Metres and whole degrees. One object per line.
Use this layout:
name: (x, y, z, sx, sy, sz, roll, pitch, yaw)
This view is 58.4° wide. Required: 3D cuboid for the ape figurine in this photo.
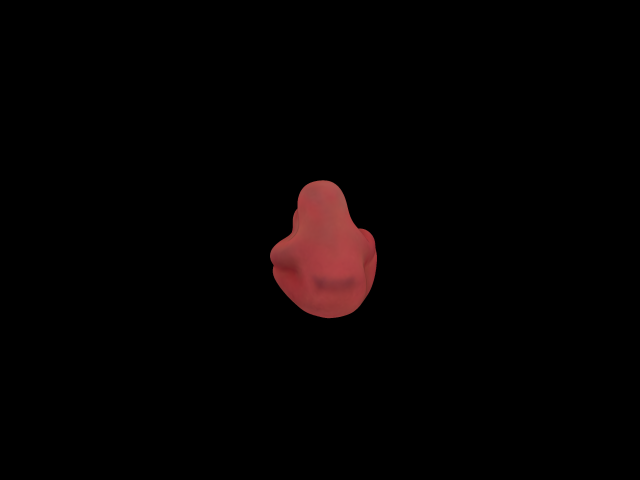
ape figurine: (0.004, 0.001, 0.400, 0.078, 0.092, 0.076, -2, 27, -3)
